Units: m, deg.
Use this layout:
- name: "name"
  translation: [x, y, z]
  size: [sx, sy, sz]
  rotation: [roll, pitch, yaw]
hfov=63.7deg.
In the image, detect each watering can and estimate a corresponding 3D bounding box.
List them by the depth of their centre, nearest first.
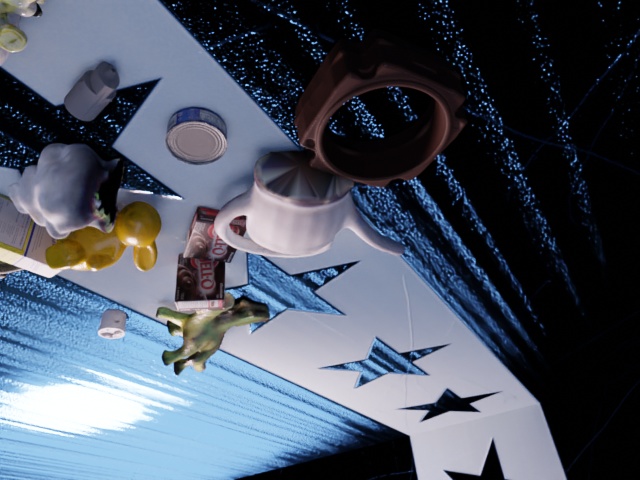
- name: "watering can"
  translation: [0.003, -0.043, 0.856]
  size: [0.348, 0.106, 0.219]
  rotation: [1, 142, -13]

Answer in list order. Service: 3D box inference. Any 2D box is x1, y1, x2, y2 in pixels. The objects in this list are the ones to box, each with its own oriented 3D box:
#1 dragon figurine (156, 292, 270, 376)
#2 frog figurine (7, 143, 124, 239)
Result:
- name: "dragon figurine"
  translation: [-0.230, 0.216, 1.192]
  size: [0.243, 0.124, 0.402]
  rotation: [-15, 153, -3]
- name: "frog figurine"
  translation: [-0.382, -0.073, 0.744]
  size: [0.159, 0.124, 0.135]
  rotation: [6, 107, 0]
